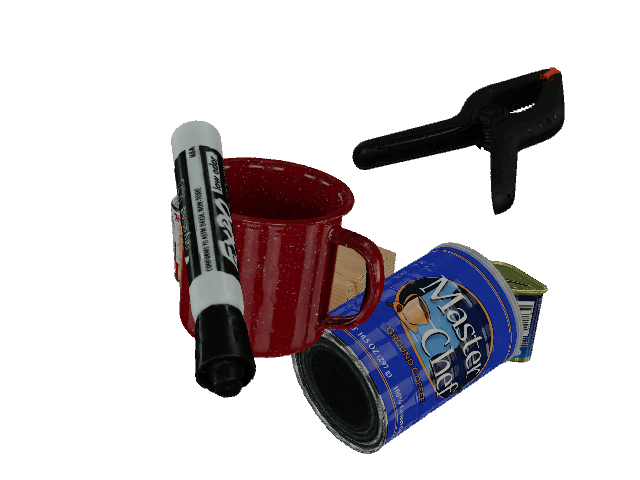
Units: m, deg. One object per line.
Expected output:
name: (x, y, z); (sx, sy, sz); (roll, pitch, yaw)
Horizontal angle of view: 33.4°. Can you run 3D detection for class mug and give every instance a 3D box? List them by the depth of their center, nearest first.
mug: (-0.021, 0.012, 0.566); (0.117, 0.081, 0.093); (15, 24, 17)

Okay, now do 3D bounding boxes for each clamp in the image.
clamp: (0.155, -0.093, 0.935); (0.209, 0.036, 0.165); (-31, 39, -27)

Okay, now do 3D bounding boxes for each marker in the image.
marker: (-0.038, 0.003, 0.364); (0.020, 0.020, 0.121); (0, 44, -13)

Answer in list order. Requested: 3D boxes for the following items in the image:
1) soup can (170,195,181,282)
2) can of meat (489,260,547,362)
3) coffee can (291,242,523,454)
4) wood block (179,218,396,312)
soup can: (-0.147, -0.003, 1.302); (0.068, 0.102, 0.068); (0, 26, 0)
can of meat: (0.197, 0.077, 1.166); (0.057, 0.084, 0.102); (2, 16, -21)
coffee can: (0.064, 0.077, 0.784); (0.140, 0.103, 0.103); (-29, 15, -29)
wood block: (-0.037, 0.033, 1.090); (0.206, 0.091, 0.090); (21, 34, 28)
